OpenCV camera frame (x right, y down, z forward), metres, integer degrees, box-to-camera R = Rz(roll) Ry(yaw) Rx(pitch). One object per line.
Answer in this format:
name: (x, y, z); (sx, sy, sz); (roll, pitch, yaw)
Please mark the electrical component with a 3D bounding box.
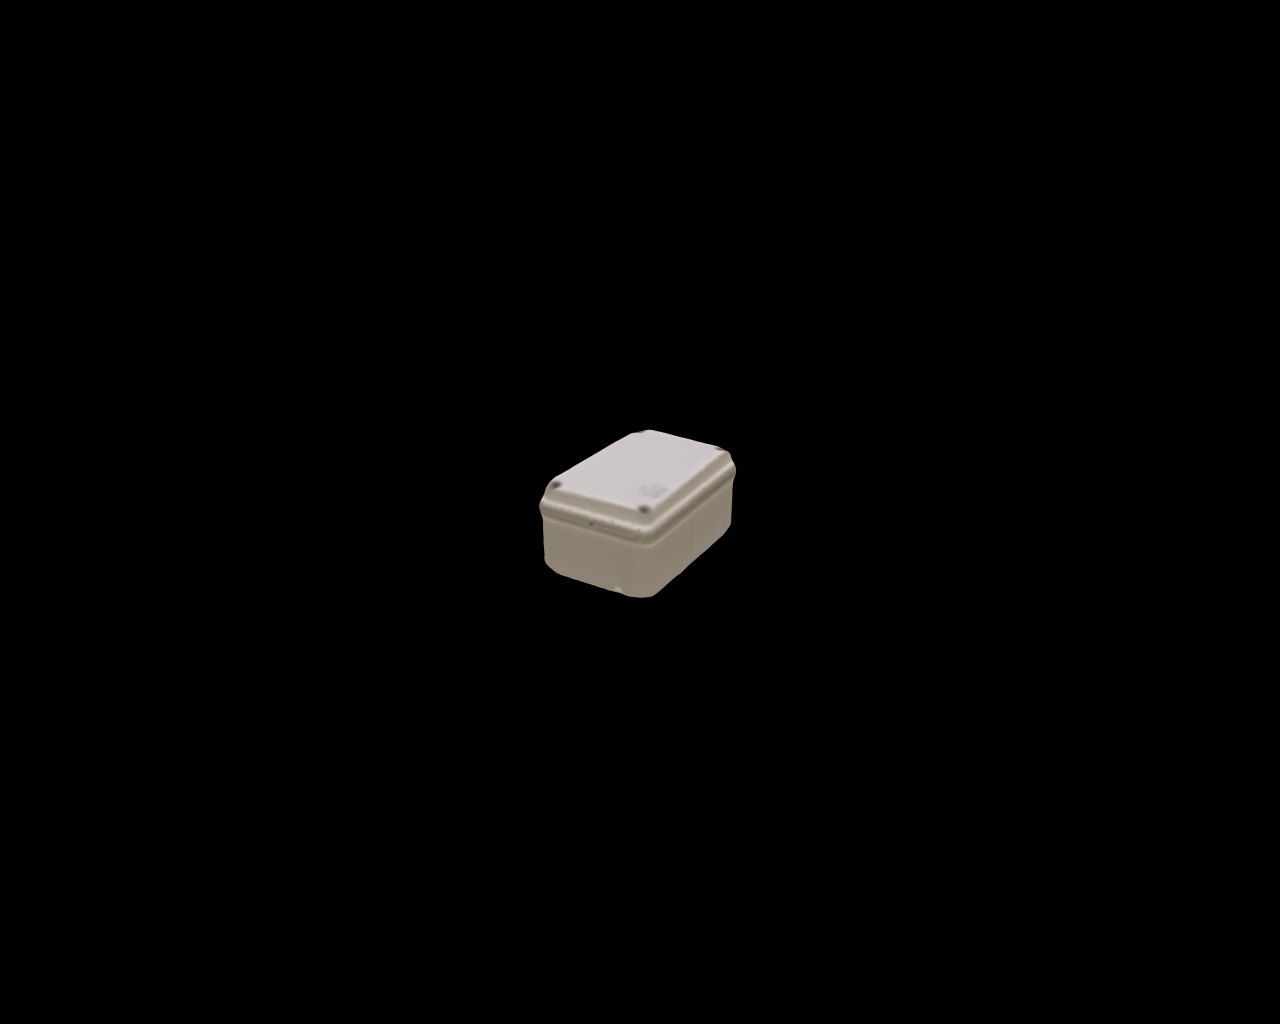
electrical component: (0.001, -0.003, 0.650); (0.078, 0.057, 0.113); (16, 31, 28)
